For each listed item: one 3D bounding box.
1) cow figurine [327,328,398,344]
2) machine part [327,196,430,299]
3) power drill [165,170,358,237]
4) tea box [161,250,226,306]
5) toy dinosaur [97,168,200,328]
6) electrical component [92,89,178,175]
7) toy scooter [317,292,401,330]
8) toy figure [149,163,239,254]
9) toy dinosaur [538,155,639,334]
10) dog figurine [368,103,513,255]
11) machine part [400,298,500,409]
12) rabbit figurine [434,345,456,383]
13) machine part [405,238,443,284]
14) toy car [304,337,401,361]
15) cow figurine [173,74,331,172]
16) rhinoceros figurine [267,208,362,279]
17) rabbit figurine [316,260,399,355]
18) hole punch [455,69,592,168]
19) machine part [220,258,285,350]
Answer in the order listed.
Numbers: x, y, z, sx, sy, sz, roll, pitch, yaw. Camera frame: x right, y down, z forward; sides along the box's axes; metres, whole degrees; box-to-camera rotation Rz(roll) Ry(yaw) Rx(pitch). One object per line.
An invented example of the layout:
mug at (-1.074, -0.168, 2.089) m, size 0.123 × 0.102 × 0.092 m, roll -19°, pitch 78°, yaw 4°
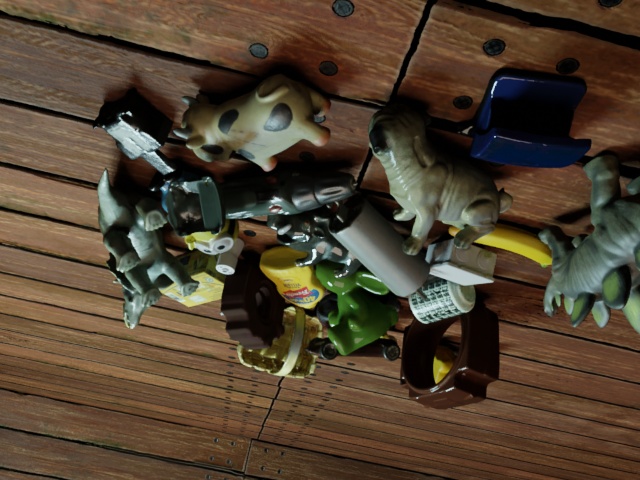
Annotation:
cow figurine at (0.096, 0.213, 1.223) m, size 0.167 × 0.068 × 0.098 m, roll 6°, pitch 142°, yaw 5°
machine part at (0.095, 0.011, 0.848) m, size 0.243 × 0.079 × 0.079 m, roll 42°, pitch 138°, yaw -23°
power drill at (-0.091, -0.061, 0.744) m, size 0.232 × 0.207 × 0.085 m, roll -2°, pitch 104°, yaw 36°
tea box at (-0.244, 0.076, 1.096) m, size 0.170 × 0.068 × 0.098 m, roll -17°, pitch 140°, yaw 36°
toy dinosaur at (-0.326, -0.006, 0.936) m, size 0.192 × 0.131 × 0.404 m, roll 36°, pitch 144°, yaw 33°
electrical component at (-0.246, -0.147, 0.754) m, size 0.075 × 0.048 × 0.119 m, roll -15°, pitch 141°, yaw 35°
toy scooter at (0.091, 0.161, 1.132) m, size 0.184 × 0.075 × 0.135 m, roll -11°, pitch 145°, yaw 23°
toy figure at (-0.194, -0.050, 0.868) m, size 0.082 × 0.089 × 0.180 m, roll 4°, pitch 142°, yaw 37°
toy dinosaur at (0.384, -0.001, 0.657) m, size 0.105 × 0.198 × 0.470 m, roll 6°, pitch 145°, yaw -2°
dog figurine at (0.156, -0.092, 0.685) m, size 0.172 × 0.121 × 0.190 m, roll -18°, pitch 130°, yaw -3°
machine part at (0.246, 0.216, 1.047) m, size 0.087 × 0.201 × 0.201 m, roll 25°, pitch 146°, yaw -20°
rabbit figurine at (0.313, 0.294, 1.271) m, size 0.173 × 0.122 × 0.162 m, roll 13°, pitch 142°, yaw -32°
machine part at (0.152, 0.035, 0.943) m, size 0.139 × 0.039 × 0.084 m, roll 21°, pitch 139°, yaw -13°
toy car at (0.069, 0.222, 1.116) m, size 0.202 × 0.053 × 0.089 m, roll 6°, pitch 176°, yaw -17°
cow figurine at (-0.095, -0.146, 0.677) m, size 0.195 × 0.085 × 0.127 m, roll -16°, pitch 146°, yaw 39°
rhinoceros figurine at (-0.002, -0.003, 0.891) m, size 0.190 × 0.073 × 0.112 m, roll 23°, pitch 148°, yaw -20°
rabbit figurine at (0.062, 0.103, 0.991) m, size 0.159 × 0.121 × 0.170 m, roll -24°, pitch 102°, yaw 19°
hole punch at (0.238, -0.119, 0.619) m, size 0.142 × 0.092 × 0.115 m, roll 5°, pitch 152°, yaw 2°
machine part at (-0.125, 0.123, 1.045) m, size 0.056 × 0.179 × 0.179 m, roll -9°, pitch 144°, yaw 22°
